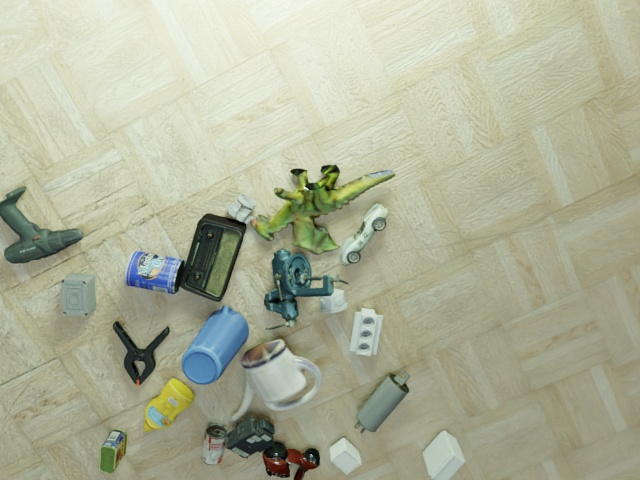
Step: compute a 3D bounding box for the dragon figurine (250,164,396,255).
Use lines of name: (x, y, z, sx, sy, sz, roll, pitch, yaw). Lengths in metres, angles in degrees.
dragon figurine: (0.004, -0.072, 1.424, 0.410, 0.125, 0.237, -3, 122, 4)

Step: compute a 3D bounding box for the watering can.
watering can: (-0.165, 0.421, 1.530, 0.345, 0.105, 0.222, -24, 102, 16)
